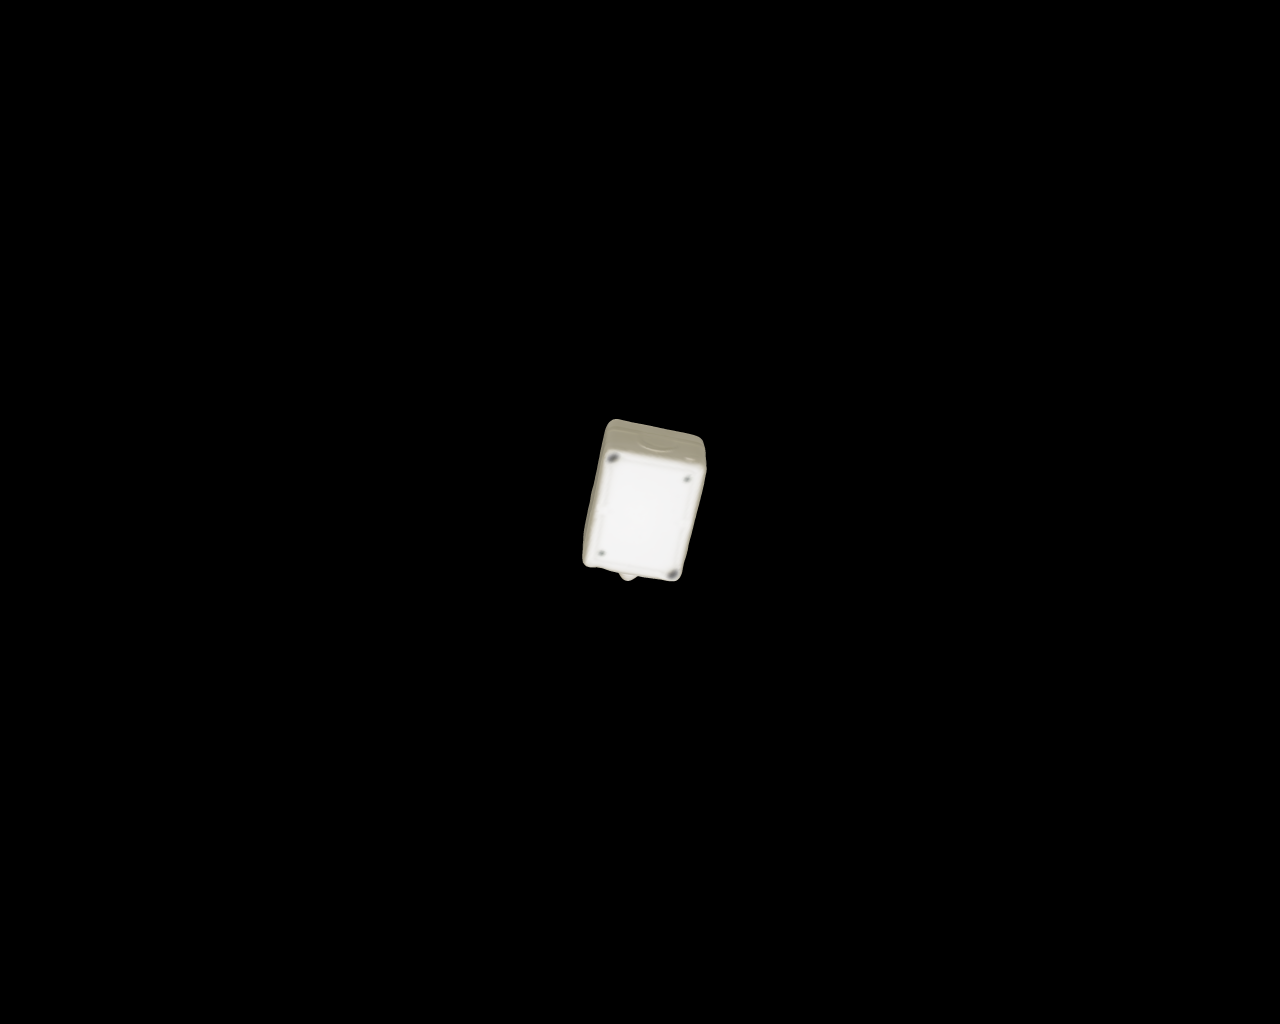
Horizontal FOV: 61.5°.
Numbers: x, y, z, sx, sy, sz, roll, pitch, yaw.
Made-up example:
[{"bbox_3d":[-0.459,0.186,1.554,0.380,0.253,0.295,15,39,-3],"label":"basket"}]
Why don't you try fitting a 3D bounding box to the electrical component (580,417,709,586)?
[{"bbox_3d":[0.001,-0.003,0.650,0.062,0.096,0.061,11,24,-5],"label":"electrical component"}]
